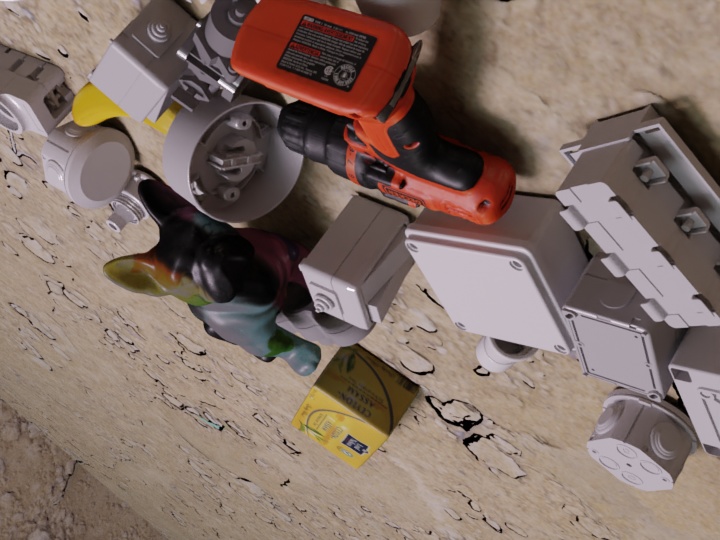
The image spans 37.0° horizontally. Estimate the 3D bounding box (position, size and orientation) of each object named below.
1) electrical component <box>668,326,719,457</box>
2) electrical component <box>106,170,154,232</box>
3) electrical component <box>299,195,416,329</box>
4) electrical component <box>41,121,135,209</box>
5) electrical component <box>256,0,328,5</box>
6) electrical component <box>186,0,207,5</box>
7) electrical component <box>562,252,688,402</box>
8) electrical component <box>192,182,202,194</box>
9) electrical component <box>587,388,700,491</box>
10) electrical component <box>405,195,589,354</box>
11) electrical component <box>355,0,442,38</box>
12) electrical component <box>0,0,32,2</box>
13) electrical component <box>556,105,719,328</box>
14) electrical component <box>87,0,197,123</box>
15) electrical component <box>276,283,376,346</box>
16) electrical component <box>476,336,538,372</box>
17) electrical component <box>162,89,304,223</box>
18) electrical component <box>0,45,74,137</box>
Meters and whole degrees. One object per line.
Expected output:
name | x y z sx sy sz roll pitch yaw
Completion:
electrical component | 0.272 0.084 0.700 0.109 0.056 0.108 12 146 42
electrical component | -0.226 -0.065 1.069 0.048 0.062 0.048 29 155 15
electrical component | 0.000 0.000 0.852 0.061 0.096 0.061 23 153 26
electrical component | -0.259 -0.103 1.025 0.051 0.080 0.080 28 155 29
electrical component | -0.045 -0.175 0.659 0.043 0.043 0.081 12 147 42
electrical component | -0.097 -0.197 0.683 0.040 0.046 0.040 29 155 15
electrical component | 0.185 0.039 0.726 0.062 0.061 0.096 17 150 35
electrical component | -0.130 -0.075 0.952 0.040 0.040 0.078 32 155 8
electrical component | 0.226 0.136 0.860 0.080 0.051 0.080 29 155 15
electrical component | 0.103 -0.001 0.765 0.109 0.056 0.108 11 146 42
electrical component | 0.005 -0.176 0.591 0.079 0.043 0.077 26 154 21
electrical component | -0.227 -0.236 0.712 0.108 0.108 0.060 27 148 19
electrical component | 0.173 -0.026 0.621 0.121 0.063 0.079 45 154 -20
electrical component | -0.153 -0.158 0.806 0.061 0.061 0.096 41 155 -13
electrical component | -0.035 0.048 1.036 0.138 0.052 0.073 6 143 47
electrical component | 0.118 0.060 0.878 0.044 0.044 0.065 34 160 4
electrical component | -0.099 -0.088 0.826 0.064 0.099 0.099 28 155 32
electrical component | -0.323 -0.167 1.018 0.089 0.055 0.050 23 153 26
